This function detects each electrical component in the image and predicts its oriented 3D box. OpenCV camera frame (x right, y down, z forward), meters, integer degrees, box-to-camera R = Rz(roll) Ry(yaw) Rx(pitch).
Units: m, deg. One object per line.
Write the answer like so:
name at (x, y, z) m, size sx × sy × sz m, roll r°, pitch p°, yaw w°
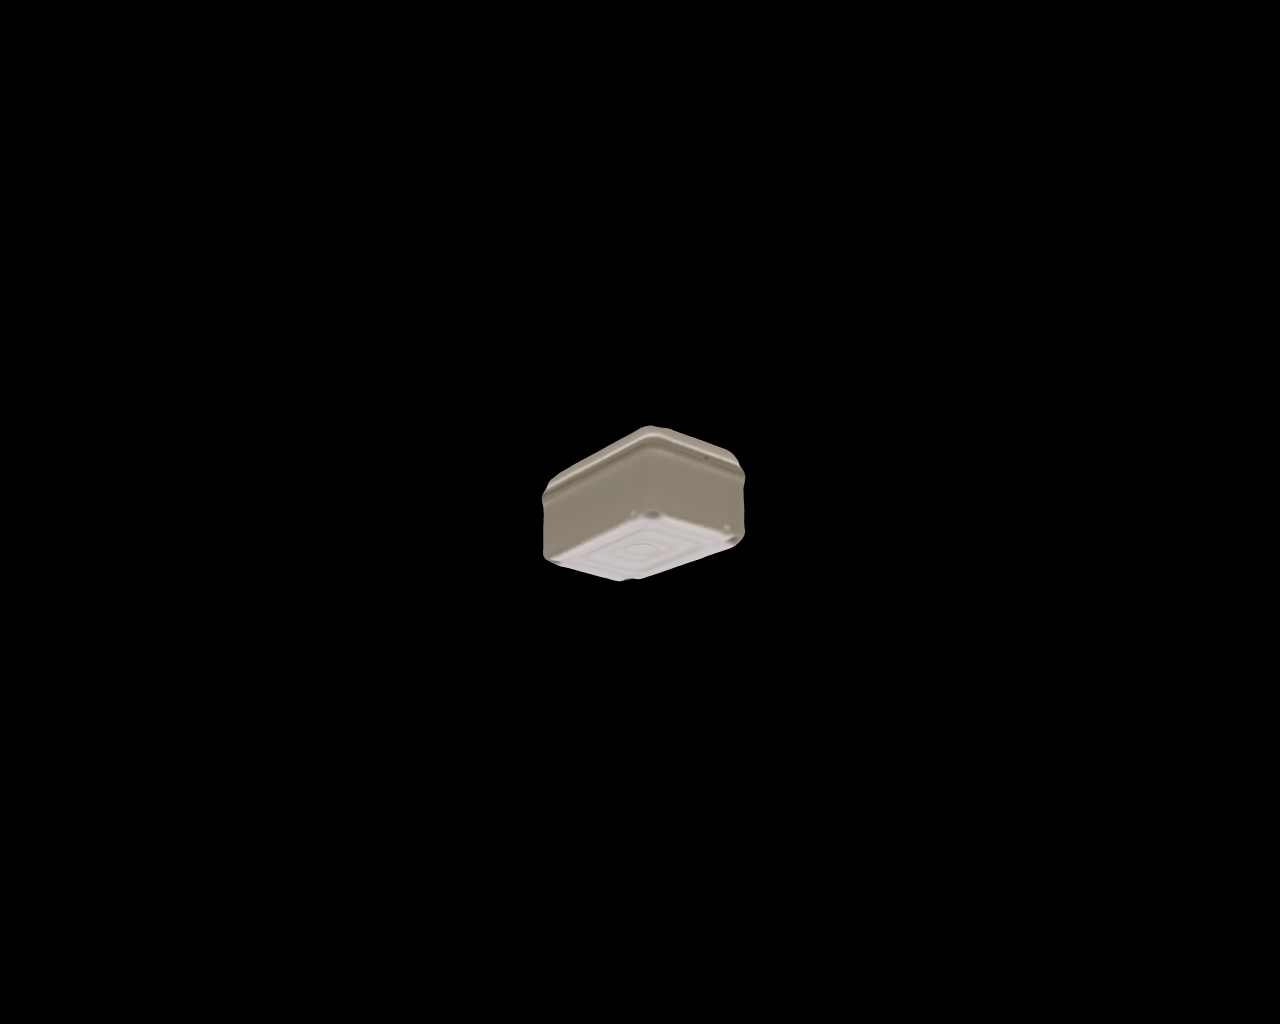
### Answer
electrical component at (0.001, -0.003, 0.650) m, size 0.078 × 0.057 × 0.113 m, roll 17°, pitch -27°, yaw -37°
